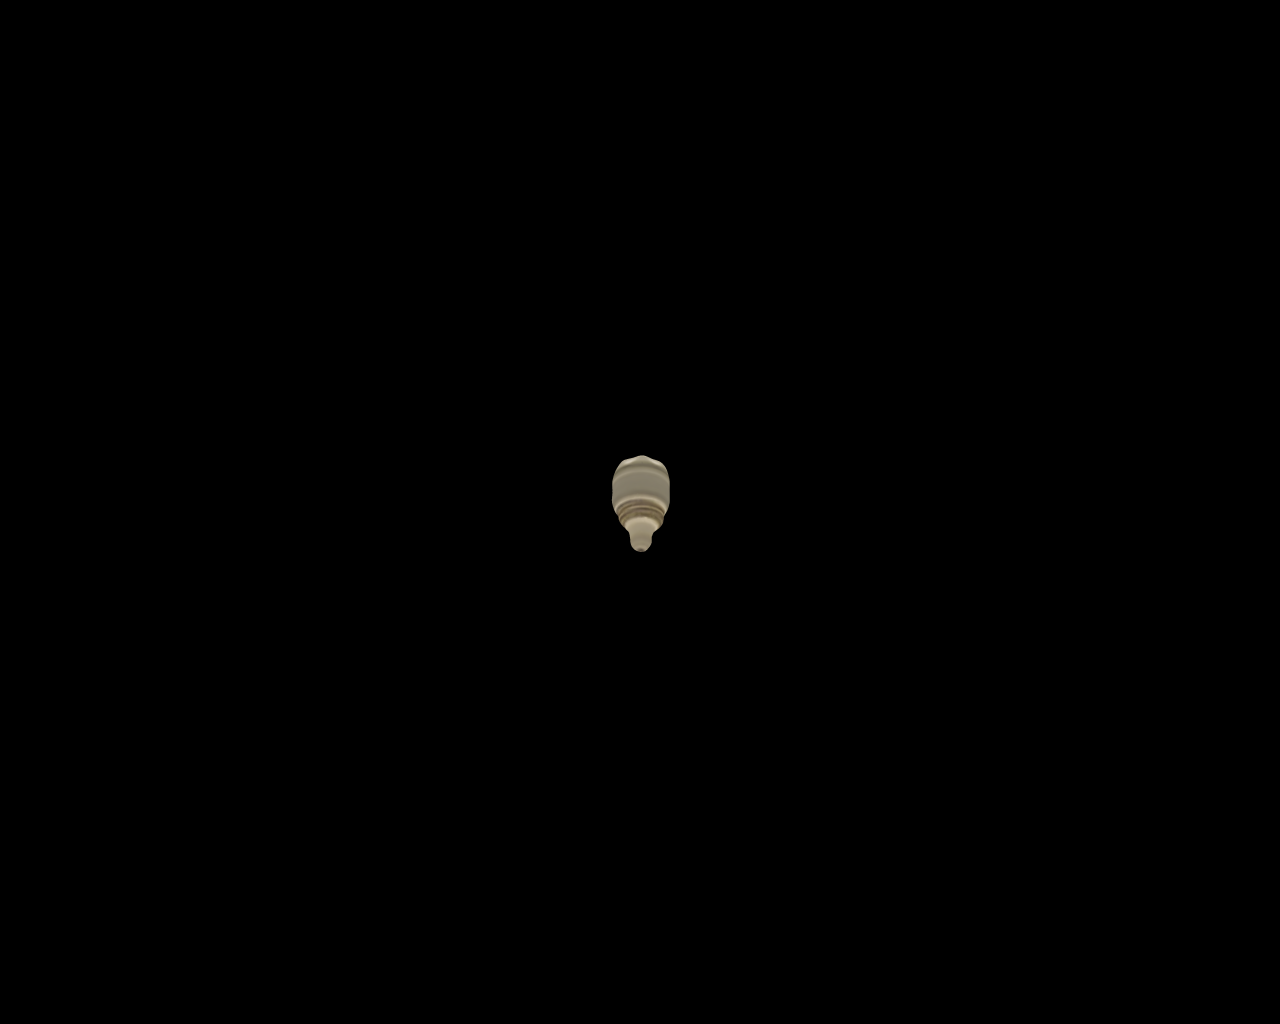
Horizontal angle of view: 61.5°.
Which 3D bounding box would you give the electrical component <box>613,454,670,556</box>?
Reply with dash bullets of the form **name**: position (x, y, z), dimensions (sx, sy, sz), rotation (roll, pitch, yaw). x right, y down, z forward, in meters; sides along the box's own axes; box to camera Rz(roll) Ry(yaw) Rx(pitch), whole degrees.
- **electrical component**: position (0.001, -0.003, 0.650), dimensions (0.035, 0.061, 0.035), rotation (0, -33, 0)
